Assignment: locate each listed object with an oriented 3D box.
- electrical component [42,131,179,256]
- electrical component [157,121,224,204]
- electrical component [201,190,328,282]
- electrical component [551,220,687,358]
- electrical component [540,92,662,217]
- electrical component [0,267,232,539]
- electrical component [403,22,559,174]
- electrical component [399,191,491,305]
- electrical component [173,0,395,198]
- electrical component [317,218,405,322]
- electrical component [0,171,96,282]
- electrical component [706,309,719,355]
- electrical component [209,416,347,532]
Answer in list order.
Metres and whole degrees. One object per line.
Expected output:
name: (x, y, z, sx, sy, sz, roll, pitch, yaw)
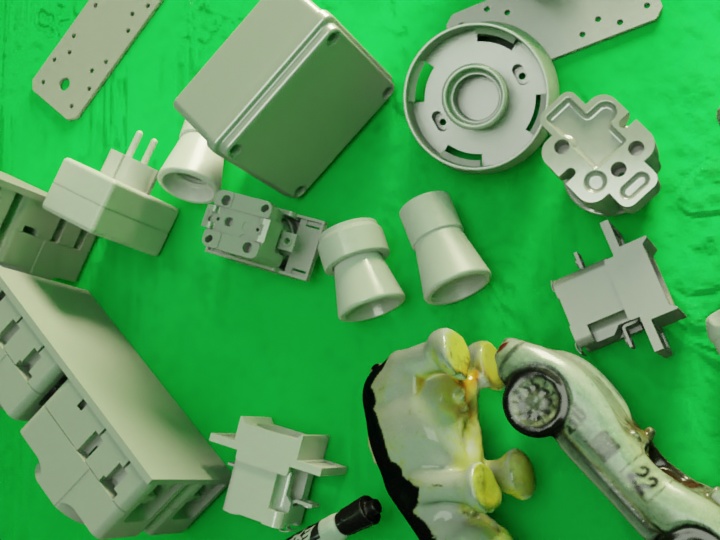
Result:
electrical component: (-0.163, -0.059, 0.743, 0.047, 0.083, 0.075, 25, 89, 24)
electrical component: (-0.110, -0.084, 0.746, 0.044, 0.044, 0.065, 3, 62, 22)
electrical component: (-0.068, -0.024, 0.710, 0.081, 0.064, 0.042, 15, 86, 23)
electrical component: (0.150, 0.017, 0.629, 0.064, 0.042, 0.081, -26, 71, 19)
electrical component: (0.145, -0.064, 0.638, 0.058, 0.057, 0.078, -43, 68, 9)
electrical component: (-0.180, 0.089, 0.709, 0.060, 0.105, 0.186, -46, 67, 7)
electrical component: (0.075, -0.110, 0.680, 0.099, 0.064, 0.099, 2, 98, 13)
electrical component: (0.050, -0.016, 0.675, 0.044, 0.044, 0.065, -27, 66, 15)
electrical component: (-0.046, -0.113, 0.695, 0.108, 0.109, 0.056, -48, 65, 7)
electrical component: (0.000, 0.000, 0.689, 0.045, 0.045, 0.055, -23, 72, 16)
electrical component: (-0.276, -0.045, 0.729, 0.105, 0.186, 0.060, 23, 89, 24)
electrical component: (0.220, 0.048, 0.599, 0.035, 0.035, 0.061, -29, 74, 14)
electrical component: (-0.055, 0.130, 0.687, 0.081, 0.042, 0.063, 14, 86, 24)
